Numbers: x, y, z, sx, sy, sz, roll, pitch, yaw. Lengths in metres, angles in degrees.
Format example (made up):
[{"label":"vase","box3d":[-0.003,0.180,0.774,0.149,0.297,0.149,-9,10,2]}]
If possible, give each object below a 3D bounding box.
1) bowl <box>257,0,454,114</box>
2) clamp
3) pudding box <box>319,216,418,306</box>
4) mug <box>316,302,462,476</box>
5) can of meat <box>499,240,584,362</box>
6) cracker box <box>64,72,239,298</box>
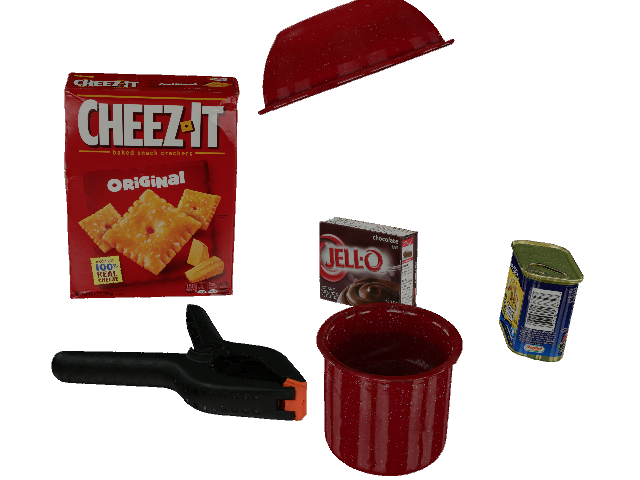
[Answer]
[{"label":"bowl","box3d":[0.018,-0.150,0.826,0.162,0.055,0.162,-20,7,2]},{"label":"clamp","box3d":[-0.090,0.099,0.872,0.210,0.036,0.164,10,21,30]},{"label":"pudding box","box3d":[0.052,0.027,1.171,0.114,0.090,0.039,10,19,34]},{"label":"mug","box3d":[0.051,0.094,0.705,0.093,0.081,0.117,21,33,34]},{"label":"can of meat","box3d":[0.205,0.056,1.005,0.057,0.084,0.102,8,18,-1]},{"label":"cracker box","box3d":[-0.164,-0.051,1.044,0.164,0.214,0.072,0,22,-9]}]
